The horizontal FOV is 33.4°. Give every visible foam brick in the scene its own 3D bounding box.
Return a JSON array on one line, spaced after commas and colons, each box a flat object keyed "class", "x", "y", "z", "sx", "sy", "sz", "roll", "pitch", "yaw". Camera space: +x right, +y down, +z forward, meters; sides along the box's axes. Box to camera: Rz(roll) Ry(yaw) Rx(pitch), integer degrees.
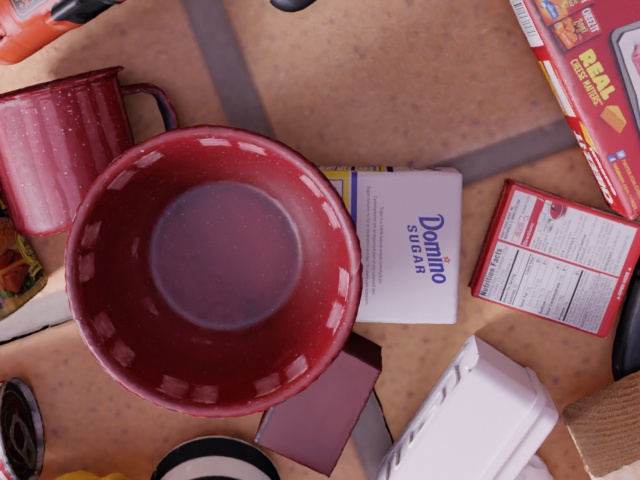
[{"class": "foam brick", "x": 0.000, "y": 0.094, "z": 0.657, "sx": 0.051, "sy": 0.053, "sz": 0.078, "roll": 25, "pitch": 101, "yaw": -1}]

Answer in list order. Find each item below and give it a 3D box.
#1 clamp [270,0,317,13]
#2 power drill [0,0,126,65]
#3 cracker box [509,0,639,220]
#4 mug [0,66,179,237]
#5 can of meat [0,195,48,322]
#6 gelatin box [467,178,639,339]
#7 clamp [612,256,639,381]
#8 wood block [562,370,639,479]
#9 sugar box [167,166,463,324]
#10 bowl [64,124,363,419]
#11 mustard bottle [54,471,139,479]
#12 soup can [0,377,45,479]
[{"class": "clamp", "x": 0.040, "y": -0.209, "z": 0.613, "sx": 0.171, "sy": 0.039, "sz": 0.120, "roll": -15, "pitch": 102, "yaw": 3}, {"class": "power drill", "x": -0.159, "y": -0.212, "z": 0.589, "sx": 0.185, "sy": 0.057, "sz": 0.187, "roll": -24, "pitch": 94, "yaw": 29}, {"class": "cracker box", "x": 0.229, "y": -0.133, "z": 0.598, "sx": 0.214, "sy": 0.072, "sz": 0.164, "roll": -27, "pitch": 97, "yaw": 6}, {"class": "mug", "x": -0.139, "y": -0.055, "z": 0.628, "sx": 0.117, "sy": 0.093, "sz": 0.081, "roll": -19, "pitch": 104, "yaw": -21}, {"class": "can of meat", "x": -0.211, "y": 0.009, "z": 0.630, "sx": 0.057, "sy": 0.102, "sz": 0.084, "roll": -26, "pitch": 99, "yaw": 7}, {"class": "gelatin box", "x": 0.143, "y": 0.011, "z": 0.646, "sx": 0.089, "sy": 0.030, "sz": 0.073, "roll": 18, "pitch": 101, "yaw": 0}, {"class": "clamp", "x": 0.246, "y": 0.098, "z": 0.651, "sx": 0.164, "sy": 0.036, "sz": 0.210, "roll": -14, "pitch": 102, "yaw": 5}, {"class": "wood block", "x": 0.228, "y": 0.178, "z": 0.607, "sx": 0.090, "sy": 0.091, "sz": 0.206, "roll": -27, "pitch": 104, "yaw": 9}, {"class": "sugar box", "x": -0.004, "y": 0.001, "z": 0.646, "sx": 0.176, "sy": 0.048, "sz": 0.093, "roll": 1, "pitch": 99, "yaw": 0}, {"class": "bowl", "x": -0.057, "y": 0.014, "z": 0.597, "sx": 0.162, "sy": 0.055, "sz": 0.162, "roll": 0, "pitch": 100, "yaw": 2}, {"class": "mustard bottle", "x": -0.182, "y": 0.183, "z": 0.647, "sx": 0.192, "sy": 0.096, "sz": 0.058, "roll": -21, "pitch": 68, "yaw": 15}, {"class": "soup can", "x": -0.233, "y": 0.129, "z": 0.667, "sx": 0.102, "sy": 0.068, "sz": 0.068, "roll": -12, "pitch": 98, "yaw": 5}]
